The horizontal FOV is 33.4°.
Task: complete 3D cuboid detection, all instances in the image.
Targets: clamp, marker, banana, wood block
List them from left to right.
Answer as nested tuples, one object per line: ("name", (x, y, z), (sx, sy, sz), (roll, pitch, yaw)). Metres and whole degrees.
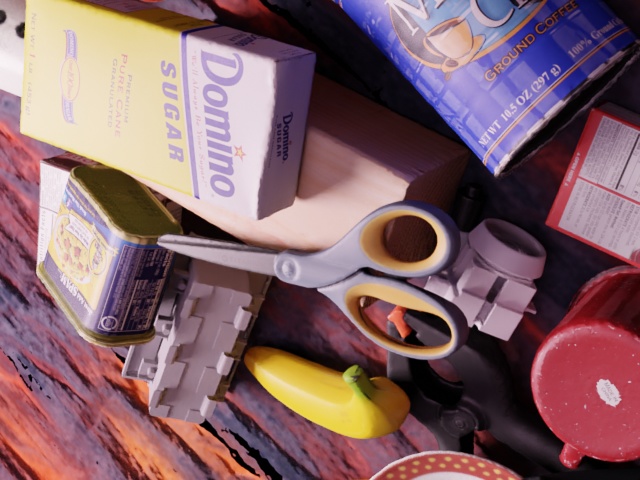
("wood block", (-0.025, -0.054, 0.663), (0.206, 0.090, 0.090), (30, 119, 21))
("banana", (0.009, 0.096, 0.688), (0.069, 0.037, 0.198), (52, 160, -12))
("marker", (0.079, 0.020, 0.665), (0.020, 0.020, 0.121), (27, 118, 22))
("clamp", (0.089, 0.113, 0.670), (0.120, 0.039, 0.171), (-37, 94, 31))

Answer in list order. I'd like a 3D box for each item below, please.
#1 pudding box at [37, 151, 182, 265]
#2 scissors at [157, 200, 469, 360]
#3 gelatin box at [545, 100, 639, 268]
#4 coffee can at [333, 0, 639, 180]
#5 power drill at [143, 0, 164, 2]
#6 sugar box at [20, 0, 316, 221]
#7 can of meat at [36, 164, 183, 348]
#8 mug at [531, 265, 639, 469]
("pudding box", (-0.158, -0.008, 0.795), (0.114, 0.039, 0.090), (20, 116, 27))
("scissors", (-0.004, 0.001, 0.600), (0.202, 0.016, 0.096), (26, 116, 21))
("gelatin box", (0.178, -0.025, 0.581), (0.089, 0.030, 0.073), (27, 117, 22))
("coffee can", (0.085, -0.117, 0.564), (0.140, 0.102, 0.103), (49, 125, 9))
("power drill", (-0.060, -0.222, 0.625), (0.188, 0.057, 0.184), (-31, 66, 35))
("sugar box", (-0.092, -0.083, 0.611), (0.176, 0.048, 0.093), (21, 116, 27))
("can of meat", (-0.141, 0.008, 0.715), (0.102, 0.057, 0.084), (44, 123, 39))
("mug", (0.163, 0.079, 0.593), (0.093, 0.081, 0.117), (33, 120, 19))
